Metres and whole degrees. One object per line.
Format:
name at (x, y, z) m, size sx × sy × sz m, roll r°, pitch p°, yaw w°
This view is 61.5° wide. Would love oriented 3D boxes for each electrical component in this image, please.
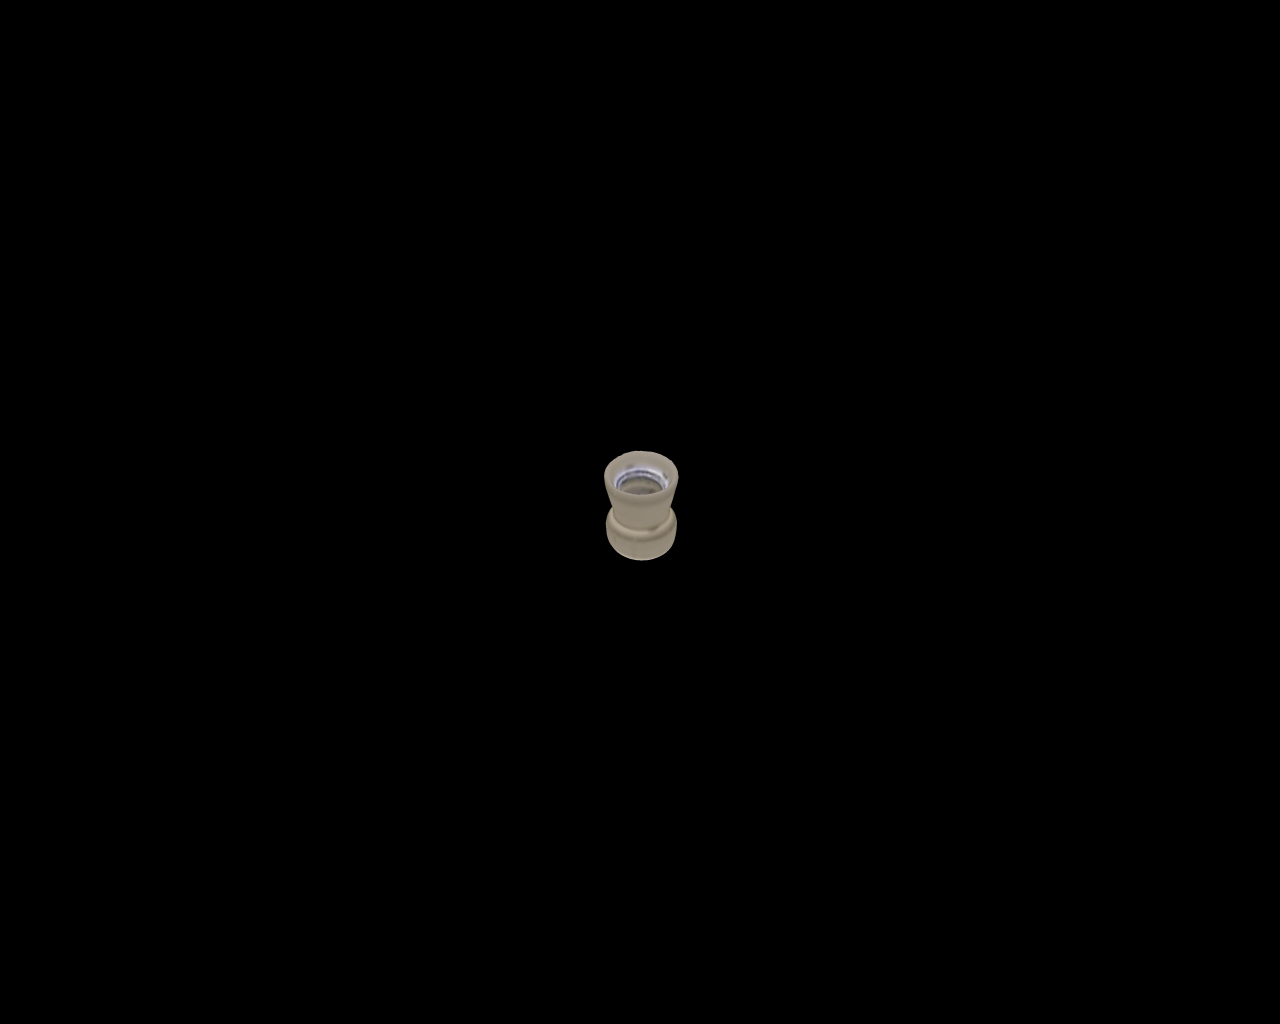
electrical component at (0.001, -0.003, 0.650) m, size 0.045 × 0.055 × 0.045 m, roll 0°, pitch 40°, yaw 0°
